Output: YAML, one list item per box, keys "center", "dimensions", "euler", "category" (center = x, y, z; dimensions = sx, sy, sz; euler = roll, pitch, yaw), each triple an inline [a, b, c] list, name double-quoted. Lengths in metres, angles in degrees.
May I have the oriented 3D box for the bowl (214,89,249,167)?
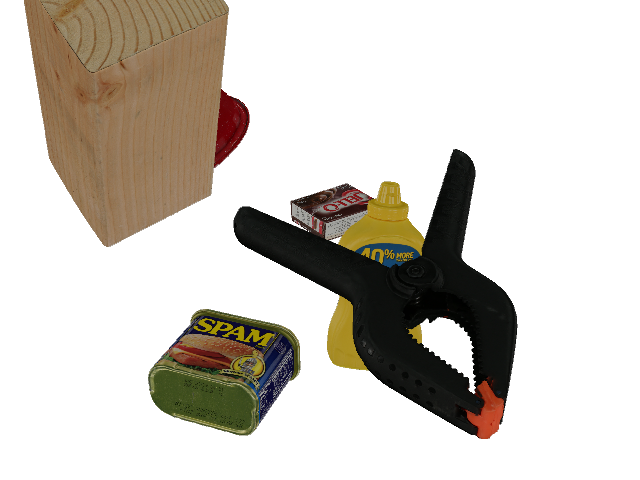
- center: [-0.145, -0.099, 0.908]
  dimensions: [0.162, 0.055, 0.162]
  euler: [-16, 34, 11]
  category: "bowl"

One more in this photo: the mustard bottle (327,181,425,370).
- center: [0.062, 0.035, 1.082]
  dimensions: [0.096, 0.192, 0.058]
  euler: [3, 16, -7]
  category: "mustard bottle"

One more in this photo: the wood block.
- center: [-0.124, -0.094, 0.683]
  dimensions: [0.090, 0.090, 0.206]
  euler: [-28, -20, -21]
  category: "wood block"

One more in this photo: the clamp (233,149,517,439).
- center: [0.044, 0.029, 0.630]
  dimensions: [0.164, 0.036, 0.210]
  euler: [-12, 46, -8]
  category: "clamp"

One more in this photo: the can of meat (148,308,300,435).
- center: [-0.079, 0.107, 0.875]
  dimensions: [0.102, 0.057, 0.083]
  euler: [11, 32, 19]
  category: "can of meat"

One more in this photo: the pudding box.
- center: [0.025, -0.044, 1.624]
  dimensions: [0.113, 0.039, 0.090]
  euler: [-21, 33, -30]
  category: "pudding box"
